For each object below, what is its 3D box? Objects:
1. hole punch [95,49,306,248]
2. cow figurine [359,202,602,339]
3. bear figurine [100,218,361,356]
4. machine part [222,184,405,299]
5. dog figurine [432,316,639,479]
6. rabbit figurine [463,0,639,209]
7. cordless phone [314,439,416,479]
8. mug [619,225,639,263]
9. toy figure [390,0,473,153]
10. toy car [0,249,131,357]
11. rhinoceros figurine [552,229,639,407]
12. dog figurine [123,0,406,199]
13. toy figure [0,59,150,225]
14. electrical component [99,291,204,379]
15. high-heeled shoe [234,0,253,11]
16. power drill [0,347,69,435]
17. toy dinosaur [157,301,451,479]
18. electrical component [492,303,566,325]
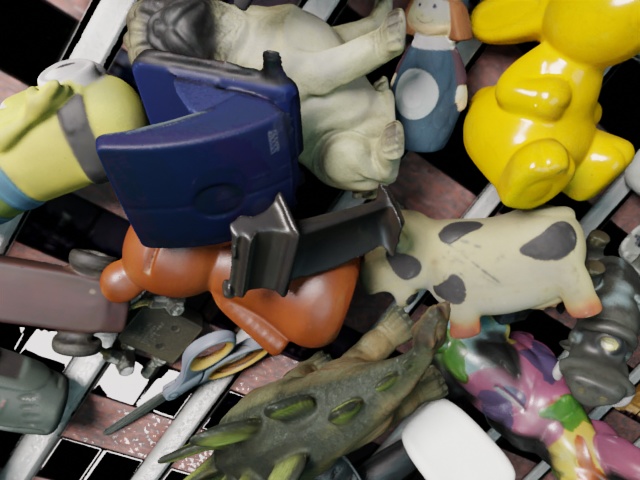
[{"bbox_3d":[-0.071,-0.049,0.351,0.116,0.092,0.142,9,144,6],"label":"hole punch"},{"bbox_3d":[0.126,0.015,0.471,0.195,0.085,0.127,-13,97,21],"label":"cow figurine"},{"bbox_3d":[-0.069,0.023,0.459,0.196,0.132,0.120,16,94,2],"label":"bear figurine"},{"bbox_3d":[-0.001,-0.001,0.380,0.139,0.039,0.084,-14,137,-28],"label":"machine part"},{"bbox_3d":[0.212,0.168,0.534,0.191,0.219,0.108,33,101,-27],"label":"dog figurine"},{"bbox_3d":[0.189,-0.130,0.408,0.122,0.162,0.173,-4,143,-19],"label":"rabbit figurine"},{"bbox_3d":[0.047,0.270,0.636,0.184,0.089,0.146,-30,120,-11],"label":"cordless phone"},{"bbox_3d":[0.378,0.036,0.593,0.107,0.081,0.109,36,110,-14],"label":"mug"},{"bbox_3d":[0.091,-0.148,0.428,0.064,0.058,0.154,5,119,4],"label":"toy figure"},{"bbox_3d":[-0.258,0.039,0.433,0.202,0.053,0.089,10,90,-16],"label":"toy car"},{"bbox_3d":[0.270,0.072,0.513,0.073,0.190,0.112,23,131,16],"label":"rhinoceros figurine"},{"bbox_3d":[-0.037,-0.102,0.410,0.191,0.121,0.172,-4,112,2],"label":"dog figurine"},{"bbox_3d":[-0.210,-0.061,0.387,0.180,0.082,0.089,-32,131,-2],"label":"toy figure"},{"bbox_3d":[-0.154,0.084,0.495,0.102,0.045,0.078,-43,117,10],"label":"electrical component"},{"bbox_3d":[-0.090,-0.232,0.276,0.249,0.086,0.145,34,134,-6],"label":"high-heeled shoe"},{"bbox_3d":[-0.360,0.164,0.472,0.232,0.086,0.207,17,104,-25],"label":"power drill"},{"bbox_3d":[-0.042,0.180,0.495,0.198,0.105,0.471,-16,155,-41],"label":"toy dinosaur"},{"bbox_3d":[0.181,0.046,0.546,0.119,0.075,0.047,-5,119,-9],"label":"electrical component"}]
